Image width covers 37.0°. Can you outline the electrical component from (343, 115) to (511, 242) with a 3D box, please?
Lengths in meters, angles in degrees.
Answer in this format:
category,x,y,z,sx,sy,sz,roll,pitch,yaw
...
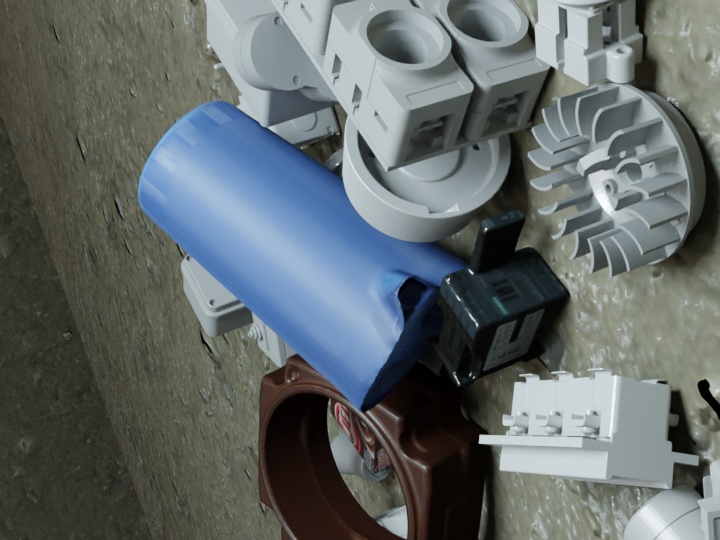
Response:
category,x,y,z,sx,sy,sz,roll,pitch,yaw
electrical component,0.039,-0.070,0.710,0.108,0.108,0.060,63,162,17

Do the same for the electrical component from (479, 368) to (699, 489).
category,x,y,z,sx,sy,sz,roll,pitch,yaw
electrical component,0.138,0.097,0.663,0.121,0.079,0.063,160,119,-67

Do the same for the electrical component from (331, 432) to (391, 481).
category,x,y,z,sx,sy,sz,roll,pitch,yaw
electrical component,0.003,0.190,1.082,0.065,0.044,0.044,5,113,60

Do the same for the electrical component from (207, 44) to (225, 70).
category,x,y,z,sx,sy,sz,roll,pitch,yaw
electrical component,-0.096,-0.196,0.946,0.047,0.077,0.065,-16,94,67

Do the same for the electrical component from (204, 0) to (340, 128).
category,x,y,z,sx,sy,sz,roll,pitch,yaw
electrical component,-0.048,-0.175,0.815,0.108,0.109,0.056,58,157,27

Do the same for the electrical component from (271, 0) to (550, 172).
category,x,y,z,sx,sy,sz,roll,pitch,yaw
electrical component,0.022,-0.161,0.671,0.186,0.105,0.060,58,154,27

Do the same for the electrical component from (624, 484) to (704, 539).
category,x,y,z,sx,sy,sz,roll,pitch,yaw
electrical component,0.192,0.197,0.646,0.073,0.052,0.138,52,151,37

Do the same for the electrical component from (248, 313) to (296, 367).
category,x,y,z,sx,sy,sz,roll,pitch,yaw
electrical component,-0.060,0.051,1.038,0.061,0.096,0.061,37,140,53

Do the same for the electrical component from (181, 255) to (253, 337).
category,x,y,z,sx,sy,sz,roll,pitch,yaw
electrical component,-0.123,0.010,1.124,0.078,0.113,0.057,59,157,26

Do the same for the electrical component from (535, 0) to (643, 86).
category,x,y,z,sx,sy,sz,roll,pitch,yaw
electrical component,0.118,-0.134,0.557,0.066,0.048,0.055,45,154,46

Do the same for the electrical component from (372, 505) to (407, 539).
category,x,y,z,sx,sy,sz,roll,pitch,yaw
electrical component,0.044,0.268,1.034,0.073,0.052,0.138,67,157,9

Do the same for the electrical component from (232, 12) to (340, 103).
category,x,y,z,sx,sy,sz,roll,pitch,yaw
electrical component,-0.010,-0.139,0.729,0.074,0.138,0.052,18,99,63

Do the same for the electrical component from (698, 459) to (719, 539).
category,x,y,z,sx,sy,sz,roll,pitch,yaw
electrical component,0.213,0.158,0.550,0.063,0.079,0.121,-107,6,-69

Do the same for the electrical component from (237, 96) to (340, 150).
category,x,y,z,sx,sy,sz,roll,pitch,yaw
electrical component,-0.069,-0.135,0.953,0.096,0.062,0.061,-6,103,67

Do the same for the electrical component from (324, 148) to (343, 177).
category,x,y,z,sx,sy,sz,roll,pitch,yaw
electrical component,-0.001,-0.068,0.876,0.055,0.048,0.066,52,152,21
